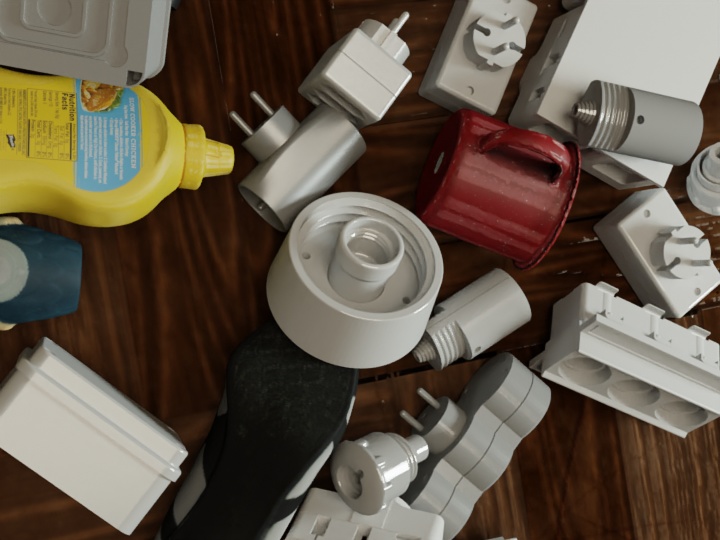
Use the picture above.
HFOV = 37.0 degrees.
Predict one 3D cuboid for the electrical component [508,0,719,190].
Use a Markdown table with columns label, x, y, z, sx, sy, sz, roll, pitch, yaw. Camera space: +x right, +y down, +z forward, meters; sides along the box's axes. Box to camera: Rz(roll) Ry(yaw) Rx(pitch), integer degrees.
| label | x | y | z | sx | sy | sz | roll | pitch | yaw |
| --- | --- | --- | --- | --- | --- | --- | --- | --- | --- |
| electrical component | 0.192 | -0.163 | 0.759 | 0.105 | 0.060 | 0.186 | 27 | 82 | -15 |

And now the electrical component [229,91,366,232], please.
| label | x | y | z | sx | sy | sz | roll | pitch | yaw |
| --- | --- | --- | --- | --- | --- | --- | --- | --- | --- |
| electrical component | -0.049 | -0.079 | 0.693 | 0.079 | 0.044 | 0.077 | 46 | 77 | -12 |

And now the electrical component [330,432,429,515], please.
| label | x | y | z | sx | sy | sz | roll | pitch | yaw |
| --- | --- | --- | --- | --- | --- | --- | --- | --- | --- |
| electrical component | 0.016 | 0.121 | 0.671 | 0.062 | 0.048 | 0.048 | -19 | 95 | -40 |

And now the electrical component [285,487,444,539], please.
| label | x | y | z | sx | sy | sz | roll | pitch | yaw |
| --- | --- | --- | --- | --- | --- | --- | --- | --- | --- |
| electrical component | 0.004 | 0.176 | 0.675 | 0.089 | 0.055 | 0.050 | 10 | 120 | 12 |

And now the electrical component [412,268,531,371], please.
| label | x | y | z | sx | sy | sz | roll | pitch | yaw |
| --- | --- | --- | --- | --- | --- | --- | --- | --- | --- |
| electrical component | 0.071 | 0.038 | 0.730 | 0.081 | 0.043 | 0.043 | -32 | 98 | -15 |

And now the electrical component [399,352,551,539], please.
| label | x | y | z | sx | sy | sz | roll | pitch | yaw |
| --- | --- | --- | --- | --- | --- | --- | --- | --- | --- |
| electrical component | 0.060 | 0.110 | 0.721 | 0.074 | 0.052 | 0.138 | 41 | 79 | -12 |

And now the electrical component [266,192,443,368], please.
| label | x | y | z | sx | sy | sz | roll | pitch | yaw |
| --- | --- | --- | --- | --- | --- | --- | --- | --- | --- |
| electrical component | 0.000 | 0.000 | 0.673 | 0.108 | 0.060 | 0.108 | 9 | 52 | -12 |

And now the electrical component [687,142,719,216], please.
| label | x | y | z | sx | sy | sz | roll | pitch | yaw |
| --- | --- | --- | --- | --- | --- | --- | --- | --- | --- |
| electrical component | 0.260 | -0.071 | 0.775 | 0.048 | 0.062 | 0.048 | -6 | 68 | 15 |

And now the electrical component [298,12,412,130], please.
| label | x | y | z | sx | sy | sz | roll | pitch | yaw |
| --- | --- | --- | --- | --- | --- | --- | --- | --- | --- |
| electrical component | 0.006 | -0.136 | 0.700 | 0.047 | 0.066 | 0.076 | 38 | 79 | -13 |

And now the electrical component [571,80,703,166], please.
| label | x | y | z | sx | sy | sz | roll | pitch | yaw |
| --- | --- | --- | --- | --- | --- | --- | --- | --- | --- |
| electrical component | 0.175 | -0.096 | 0.698 | 0.081 | 0.043 | 0.043 | 9 | 87 | -17 |

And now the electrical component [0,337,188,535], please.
| label | x | y | z | sx | sy | sz | roll | pitch | yaw |
| --- | --- | --- | --- | --- | --- | --- | --- | --- | --- |
| electrical component | -0.164 | 0.096 | 0.640 | 0.113 | 0.078 | 0.057 | 39 | 82 | -13 |

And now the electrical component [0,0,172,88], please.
| label | x | y | z | sx | sy | sz | roll | pitch | yaw |
| --- | --- | --- | --- | --- | --- | --- | --- | --- | --- |
| electrical component | -0.170 | -0.156 | 0.628 | 0.113 | 0.057 | 0.078 | 10 | 111 | -1 |

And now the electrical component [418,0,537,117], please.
| label | x | y | z | sx | sy | sz | roll | pitch | yaw |
| --- | --- | --- | --- | --- | --- | --- | --- | --- | --- |
| electrical component | 0.086 | -0.150 | 0.719 | 0.047 | 0.076 | 0.083 | 24 | 83 | -15 |

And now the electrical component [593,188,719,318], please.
| label | x | y | z | sx | sy | sz | roll | pitch | yaw |
| --- | --- | --- | --- | --- | --- | --- | --- | --- | --- |
| electrical component | 0.220 | -0.012 | 0.759 | 0.047 | 0.076 | 0.083 | -38 | 100 | -14 |

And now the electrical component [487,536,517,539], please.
| label | x | y | z | sx | sy | sz | roll | pitch | yaw |
| --- | --- | --- | --- | --- | --- | --- | --- | --- | --- |
| electrical component | 0.054 | 0.226 | 0.709 | 0.121 | 0.078 | 0.063 | -7 | 121 | -17 |

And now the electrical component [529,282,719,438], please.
| label | x | y | z | sx | sy | sz | roll | pitch | yaw |
| --- | --- | --- | --- | --- | --- | --- | --- | --- | --- |
| electrical component | 0.193 | 0.062 | 0.752 | 0.121 | 0.078 | 0.063 | 24 | 53 | -15 |
